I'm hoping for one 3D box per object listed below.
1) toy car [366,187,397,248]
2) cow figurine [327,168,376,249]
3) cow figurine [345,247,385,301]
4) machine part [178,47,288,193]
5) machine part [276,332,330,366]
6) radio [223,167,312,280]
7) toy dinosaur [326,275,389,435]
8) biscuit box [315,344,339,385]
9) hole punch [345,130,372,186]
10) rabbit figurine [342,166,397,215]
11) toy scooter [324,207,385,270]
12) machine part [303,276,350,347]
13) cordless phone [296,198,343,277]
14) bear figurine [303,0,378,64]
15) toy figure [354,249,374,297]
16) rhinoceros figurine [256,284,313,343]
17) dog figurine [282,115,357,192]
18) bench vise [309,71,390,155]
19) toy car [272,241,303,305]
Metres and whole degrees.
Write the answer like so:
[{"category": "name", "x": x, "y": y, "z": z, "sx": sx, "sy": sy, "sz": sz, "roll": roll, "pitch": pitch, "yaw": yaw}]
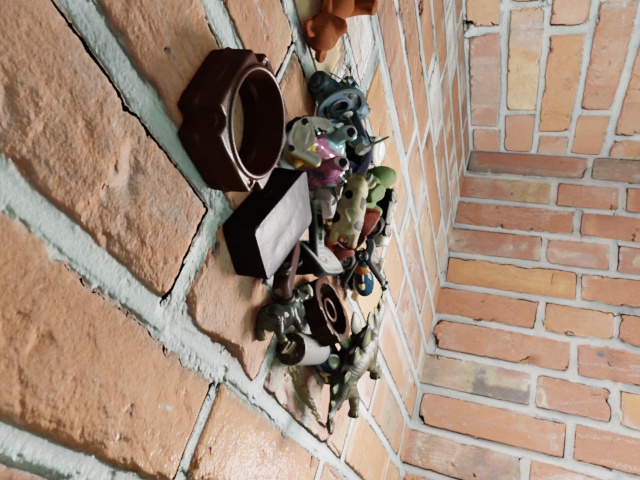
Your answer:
[{"category": "toy car", "x": 0.171, "y": -0.067, "z": 1.507, "sx": 0.056, "sy": 0.074, "sz": 0.202, "roll": 49, "pitch": 45, "yaw": -44}, {"category": "cow figurine", "x": 0.075, "y": -0.085, "z": 1.282, "sx": 0.195, "sy": 0.085, "sz": 0.127, "roll": -72, "pitch": 179, "yaw": -51}, {"category": "cow figurine", "x": 0.117, "y": 0.105, "z": 1.603, "sx": 0.167, "sy": 0.098, "sz": 0.068, "roll": -59, "pitch": 178, "yaw": 26}, {"category": "machine part", "x": -0.133, "y": -0.194, "z": 0.888, "sx": 0.201, "sy": 0.087, "sz": 0.201, "roll": 70, "pitch": 34, "yaw": -51}, {"category": "machine part", "x": -0.038, "y": 0.261, "z": 1.283, "sx": 0.243, "sy": 0.079, "sz": 0.079, "roll": 28, "pitch": 71, "yaw": -68}, {"category": "radio", "x": -0.094, "y": -0.034, "z": 1.057, "sx": 0.229, "sy": 0.073, "sz": 0.130, "roll": -55, "pitch": 147, "yaw": -46}, {"category": "toy dinosaur", "x": 0.107, "y": 0.304, "z": 1.452, "sx": 0.471, "sy": 0.105, "sz": 0.198, "roll": -60, "pitch": 149, "yaw": -41}, {"category": "biscuit box", "x": 0.025, "y": 0.341, "z": 1.486, "sx": 0.202, "sy": 0.059, "sz": 0.063, "roll": 67, "pitch": 37, "yaw": -51}, {"category": "hole punch", "x": 0.090, "y": -0.215, "z": 1.390, "sx": 0.142, "sy": 0.092, "sz": 0.115, "roll": -100, "pitch": 179, "yaw": -51}, {"category": "rabbit figurine", "x": 0.136, "y": -0.145, "z": 1.483, "sx": 0.170, "sy": 0.159, "sz": 0.121, "roll": -41, "pitch": 139, "yaw": -33}, {"category": "toy scooter", "x": 0.070, "y": -0.024, "z": 1.374, "sx": 0.184, "sy": 0.135, "sz": 0.075, "roll": -51, "pitch": -166, "yaw": 0}, {"category": "machine part", "x": 0.011, "y": 0.175, "z": 1.319, "sx": 0.179, "sy": 0.056, "sz": 0.179, "roll": 55, "pitch": 22, "yaw": -35}, {"category": "cordless phone", "x": -0.002, "y": -0.004, "z": 1.290, "sx": 0.146, "sy": 0.089, "sz": 0.184, "roll": 5, "pitch": 85, "yaw": -68}, {"category": "bear figurine", "x": 0.041, "y": -0.491, "z": 1.178, "sx": 0.120, "sy": 0.132, "sz": 0.196, "roll": 60, "pitch": 36, "yaw": -47}, {"category": "toy figure", "x": 0.122, "y": 0.090, "z": 1.510, "sx": 0.064, "sy": 0.058, "sz": 0.154, "roll": -108, "pitch": -172, "yaw": -55}, {"category": "rhinoceros figurine", "x": -0.077, "y": 0.152, "z": 1.169, "sx": 0.190, "sy": 0.073, "sz": 0.112, "roll": -29, "pitch": 113, "yaw": -62}, {"category": "dog figurine", "x": -0.012, "y": -0.178, "z": 1.190, "sx": 0.219, "sy": 0.191, "sz": 0.108, "roll": 144, "pitch": -44, "yaw": -72}, {"category": "bench vise", "x": 0.069, "y": -0.288, "z": 1.260, "sx": 0.223, "sy": 0.129, "sz": 0.241, "roll": 33, "pitch": 33, "yaw": -58}, {"category": "toy car", "x": -0.070, "y": 0.052, "z": 1.141, "sx": 0.202, "sy": 0.053, "sz": 0.089, "roll": -83, "pitch": 168, "yaw": -58}]
